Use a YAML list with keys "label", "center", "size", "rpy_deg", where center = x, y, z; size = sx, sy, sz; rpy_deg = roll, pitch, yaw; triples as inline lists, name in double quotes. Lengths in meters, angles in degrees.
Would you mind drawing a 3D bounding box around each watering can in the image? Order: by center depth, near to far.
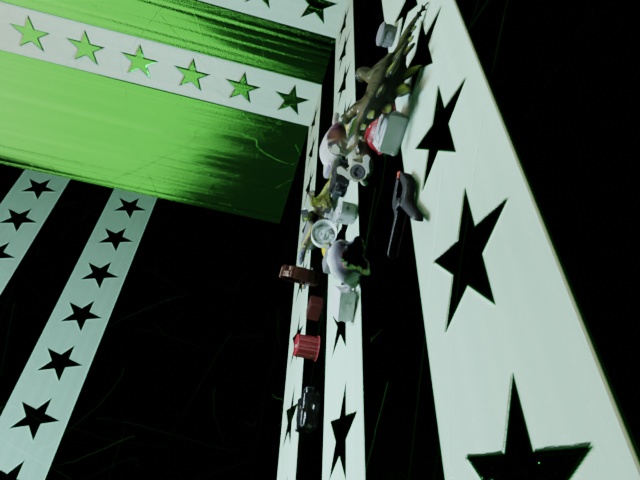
- label: "watering can"
  center: [0.063, -0.435, 2.196]
  size: [0.104, 0.353, 0.221]
  rpy_deg: [13, -19, -10]

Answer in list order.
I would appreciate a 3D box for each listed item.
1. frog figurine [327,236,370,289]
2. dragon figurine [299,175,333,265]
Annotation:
- label: "frog figurine"
  center: [0.068, 0.076, 1.467]
  size: [0.124, 0.138, 0.156]
  rpy_deg: [-25, -14, -29]
- label: "dragon figurine"
  center: [0.007, -0.108, 2.155]
  size: [0.122, 0.404, 0.246]
  rpy_deg: [25, 22, 10]
